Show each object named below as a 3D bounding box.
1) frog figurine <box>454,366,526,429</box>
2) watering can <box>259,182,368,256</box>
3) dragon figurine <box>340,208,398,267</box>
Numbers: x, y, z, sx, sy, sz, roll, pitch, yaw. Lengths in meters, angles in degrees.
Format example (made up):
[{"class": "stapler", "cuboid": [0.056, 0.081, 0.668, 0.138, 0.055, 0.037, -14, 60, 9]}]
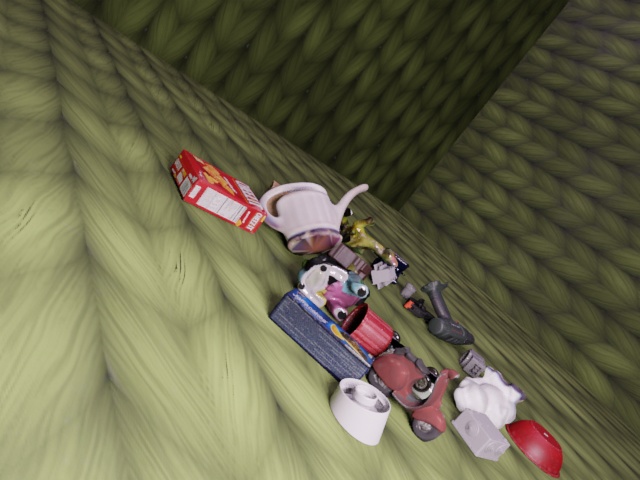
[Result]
[{"class": "frog figurine", "cuboid": [0.386, 0.388, 1.229, 0.160, 0.120, 0.140, -16, 55, -30]}, {"class": "watering can", "cuboid": [0.004, -0.072, 1.426, 0.348, 0.101, 0.229, -6, 58, -20]}, {"class": "dragon figurine", "cuboid": [0.079, -0.010, 1.735, 0.413, 0.124, 0.238, 23, -19, 26]}]
